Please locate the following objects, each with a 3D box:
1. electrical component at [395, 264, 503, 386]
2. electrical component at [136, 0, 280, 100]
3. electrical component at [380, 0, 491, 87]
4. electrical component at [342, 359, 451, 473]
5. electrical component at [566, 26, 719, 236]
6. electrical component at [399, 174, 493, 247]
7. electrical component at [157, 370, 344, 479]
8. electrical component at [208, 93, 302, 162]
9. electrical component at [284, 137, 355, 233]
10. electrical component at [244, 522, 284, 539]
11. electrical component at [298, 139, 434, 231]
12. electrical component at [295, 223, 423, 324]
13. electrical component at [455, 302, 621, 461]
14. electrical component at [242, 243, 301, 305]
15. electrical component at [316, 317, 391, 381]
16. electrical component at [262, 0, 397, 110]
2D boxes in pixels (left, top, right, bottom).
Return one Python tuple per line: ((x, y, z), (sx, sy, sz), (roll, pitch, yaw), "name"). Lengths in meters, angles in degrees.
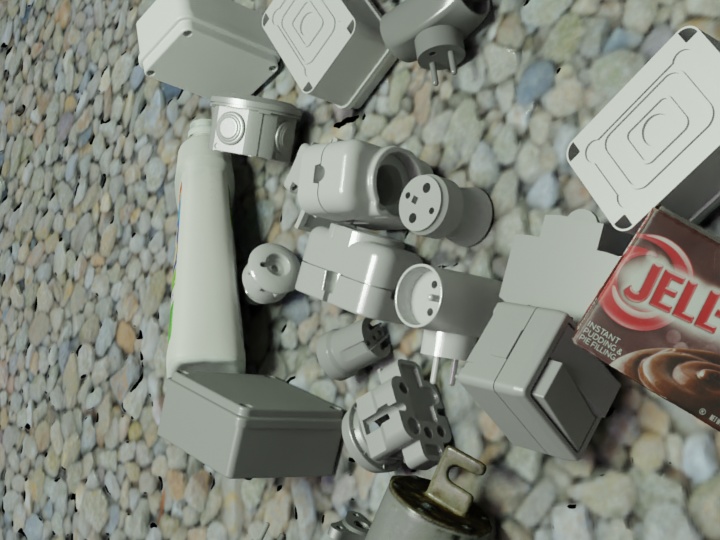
((0.063, 0.040, 0.740), (0.043, 0.077, 0.079), (7, 86, 47), "electrical component")
((-0.138, -0.203, 0.981), (0.078, 0.113, 0.057), (-36, 54, 36), "electrical component")
((0.059, -0.178, 0.817), (0.077, 0.044, 0.079), (-25, 63, 41), "electrical component")
((0.024, 0.112, 0.780), (0.057, 0.058, 0.078), (-35, 57, 33), "electrical component")
((0.192, -0.077, 0.645), (0.113, 0.057, 0.078), (-48, 51, 28), "electrical component")
((0.062, -0.043, 0.776), (0.045, 0.055, 0.045), (-13, 72, 44), "electrical component")
((-0.087, 0.122, 0.857), (0.109, 0.109, 0.056), (18, 97, 47), "electrical component")
((-0.093, -0.125, 0.941), (0.080, 0.080, 0.051), (15, 98, 47), "electrical component")
((-0.027, -0.071, 0.887), (0.064, 0.042, 0.081), (40, 109, 47), "electrical component")
((-0.085, 0.242, 0.865), (0.047, 0.065, 0.076), (-5, 48, 46), "electrical component")
((0.009, -0.063, 0.807), (0.059, 0.095, 0.053), (0, 81, 46), "electrical component")
((0.000, 0.000, 0.832), (0.095, 0.054, 0.059), (19, 95, 47), "electrical component")
((0.117, 0.073, 0.669), (0.061, 0.096, 0.061), (9, 58, 47), "electrical component")
((-0.081, 0.009, 0.926), (0.062, 0.048, 0.048), (-48, 48, 52), "electrical component")
((-0.004, 0.060, 0.835), (0.046, 0.040, 0.040), (-28, 62, 33), "electrical component")
((-0.024, -0.197, 0.899), (0.078, 0.057, 0.113), (-51, 49, 26), "electrical component")
